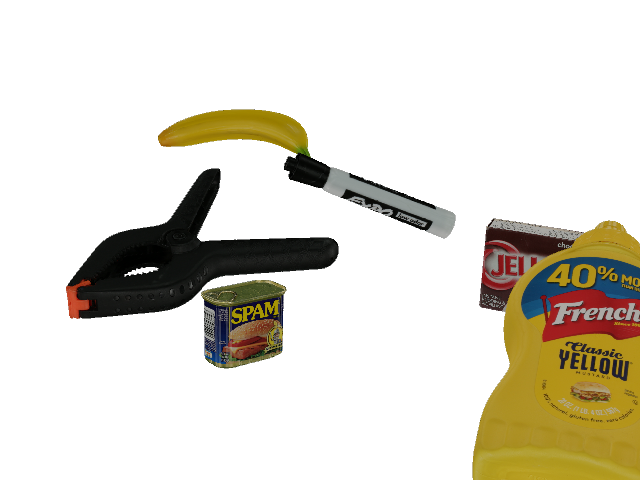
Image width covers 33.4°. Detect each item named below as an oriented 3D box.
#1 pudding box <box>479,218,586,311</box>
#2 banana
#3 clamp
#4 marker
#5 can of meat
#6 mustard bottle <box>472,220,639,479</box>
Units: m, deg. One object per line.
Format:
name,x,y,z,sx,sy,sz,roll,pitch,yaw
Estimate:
pudding box,0.223,0.031,1.093,0.114,0.090,0.039,8,23,18
banana,-0.097,-0.133,1.298,0.198,0.037,0.069,7,41,15
clamp,-0.114,0.005,0.855,0.209,0.036,0.165,-21,39,-30
marker,0.033,-0.030,0.709,0.121,0.020,0.020,21,-5,-14
can of meat,-0.092,0.100,1.279,0.101,0.084,0.058,-10,19,-37
mustard bottle,0.141,0.056,0.550,0.096,0.058,0.191,9,42,15
